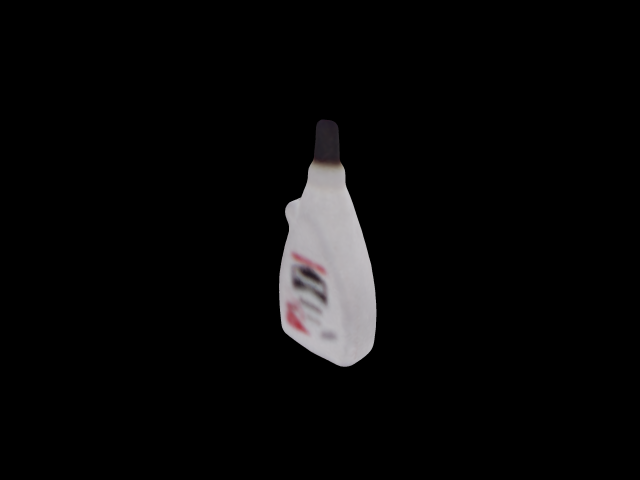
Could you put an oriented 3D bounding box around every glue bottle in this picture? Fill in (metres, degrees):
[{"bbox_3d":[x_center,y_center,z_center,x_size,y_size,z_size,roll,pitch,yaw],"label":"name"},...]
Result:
[{"bbox_3d":[0.004,0.001,0.400,0.077,0.173,0.037,21,33,36],"label":"glue bottle"}]
